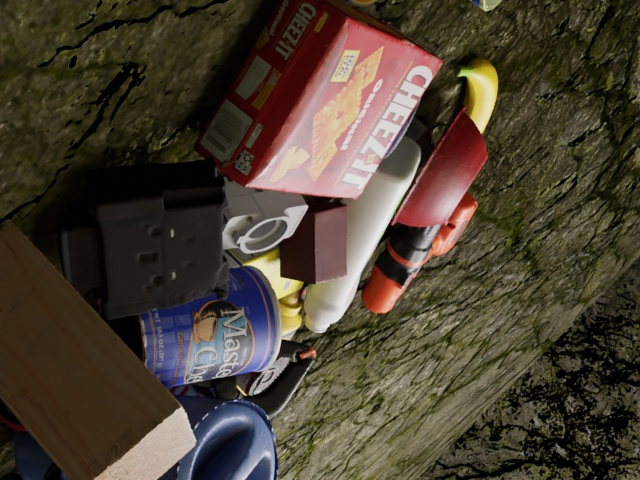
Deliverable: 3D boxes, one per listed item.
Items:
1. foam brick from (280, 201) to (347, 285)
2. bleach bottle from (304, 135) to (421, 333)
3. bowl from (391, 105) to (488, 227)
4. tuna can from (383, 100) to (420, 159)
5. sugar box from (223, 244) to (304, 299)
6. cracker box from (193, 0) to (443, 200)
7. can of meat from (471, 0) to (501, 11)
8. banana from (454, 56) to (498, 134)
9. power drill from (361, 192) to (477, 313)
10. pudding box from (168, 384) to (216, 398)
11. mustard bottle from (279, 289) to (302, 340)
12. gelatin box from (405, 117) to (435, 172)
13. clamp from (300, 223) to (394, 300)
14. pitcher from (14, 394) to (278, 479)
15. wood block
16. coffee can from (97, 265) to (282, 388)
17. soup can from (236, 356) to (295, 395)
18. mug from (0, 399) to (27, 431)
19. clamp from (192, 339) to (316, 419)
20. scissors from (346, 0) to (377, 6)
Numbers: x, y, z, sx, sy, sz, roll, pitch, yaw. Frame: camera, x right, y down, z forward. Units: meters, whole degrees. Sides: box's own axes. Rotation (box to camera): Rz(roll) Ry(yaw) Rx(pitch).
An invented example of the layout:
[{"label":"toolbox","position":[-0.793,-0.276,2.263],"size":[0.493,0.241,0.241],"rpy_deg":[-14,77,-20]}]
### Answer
[{"label":"foam brick","position":[-0.007,0.001,1.103],"size":[0.052,0.051,0.078],"rpy_deg":[-13,108,-47]},{"label":"bleach bottle","position":[0.035,0.001,1.201],"size":[0.102,0.068,0.251],"rpy_deg":[-65,177,-54]},{"label":"bowl","position":[0.145,-0.072,1.225],"size":[0.162,0.055,0.162],"rpy_deg":[-57,175,-8]},{"label":"tuna can","position":[0.069,-0.126,1.081],"size":[0.086,0.033,0.086],"rpy_deg":[-61,-171,17]},{"label":"sugar box","position":[-0.076,0.035,1.133],"size":[0.175,0.048,0.093],"rpy_deg":[-26,148,-46]},{"label":"cracker box","position":[0.007,-0.121,0.942],"size":[0.164,0.072,0.213],"rpy_deg":[-57,156,15]},{"label":"can of meat","position":[0.130,-0.262,0.947],"size":[0.057,0.084,0.102],"rpy_deg":[-45,159,-5]},{"label":"banana","position":[0.180,-0.161,1.288],"size":[0.069,0.037,0.198],"rpy_deg":[-20,150,-10]},{"label":"power drill","position":[0.137,-0.006,1.398],"size":[0.187,0.057,0.185],"rpy_deg":[-37,163,-49]},{"label":"pudding box","position":[-0.146,0.180,1.162],"size":[0.090,0.114,0.039],"rpy_deg":[-50,153,5]},{"label":"mustard bottle","position":[-0.072,0.123,1.277],"size":[0.096,0.058,0.192],"rpy_deg":[-18,144,-54]},{"label":"gelatin box","position":[0.092,-0.094,1.245],"size":[0.089,0.030,0.073],"rpy_deg":[-47,160,-1]},{"label":"clamp","position":[0.018,0.043,1.334],"size":[0.171,0.039,0.120],"rpy_deg":[-24,143,-40]},{"label":"pitcher","position":[-0.172,0.200,0.966],"size":[0.149,0.243,0.145],"rpy_deg":[48,55,-42]},{"label":"wood block","position":[-0.195,0.095,0.793],"size":[0.090,0.206,0.091],"rpy_deg":[-40,157,-18]},{"label":"coffee can","position":[-0.121,0.081,0.985],"size":[0.140,0.103,0.103],"rpy_deg":[-7,138,-34]},{"label":"soup can","position":[-0.086,0.117,1.178],"size":[0.068,0.102,0.068],"rpy_deg":[-39,157,-20]},{"label":"mug","position":[-0.234,0.115,0.927],"size":[0.117,0.081,0.093],"rpy_deg":[-45,159,-6]},{"label":"clamp","position":[-0.099,0.166,1.099],"size":[0.209,0.164,0.036],"rpy_deg":[-16,-177,-13]},{"label":"scissors","position":[0.026,-0.251,0.866],"size":[0.096,0.016,0.201],"rpy_deg":[-50,159,3]}]
